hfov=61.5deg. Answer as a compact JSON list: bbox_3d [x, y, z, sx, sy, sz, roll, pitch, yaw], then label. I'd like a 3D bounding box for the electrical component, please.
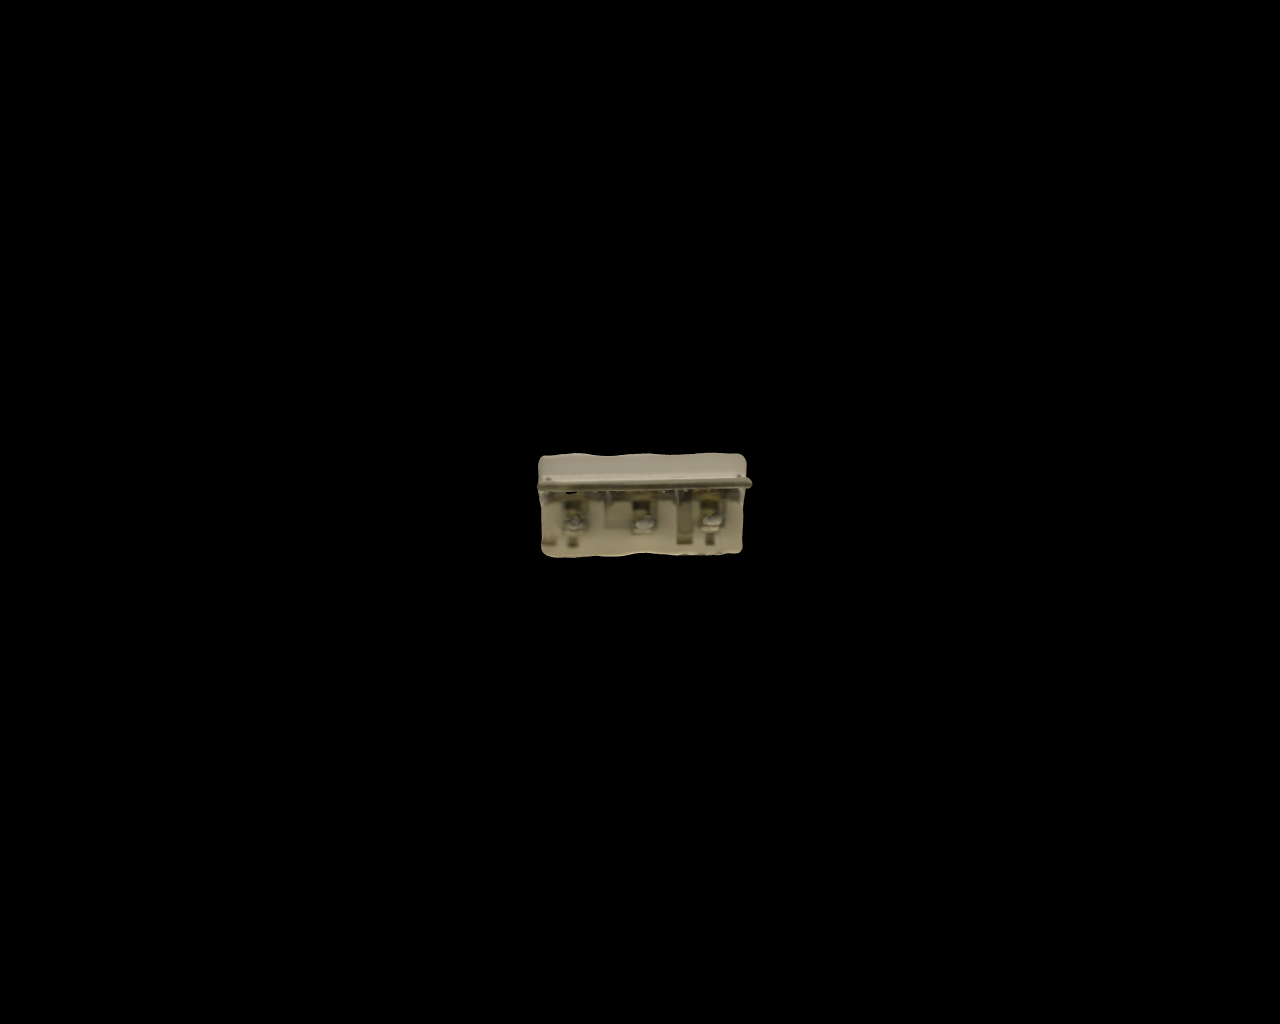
[{"bbox_3d":[0.001,-0.003,0.650,0.121,0.063,0.078,0,0,-4],"label":"electrical component"}]
